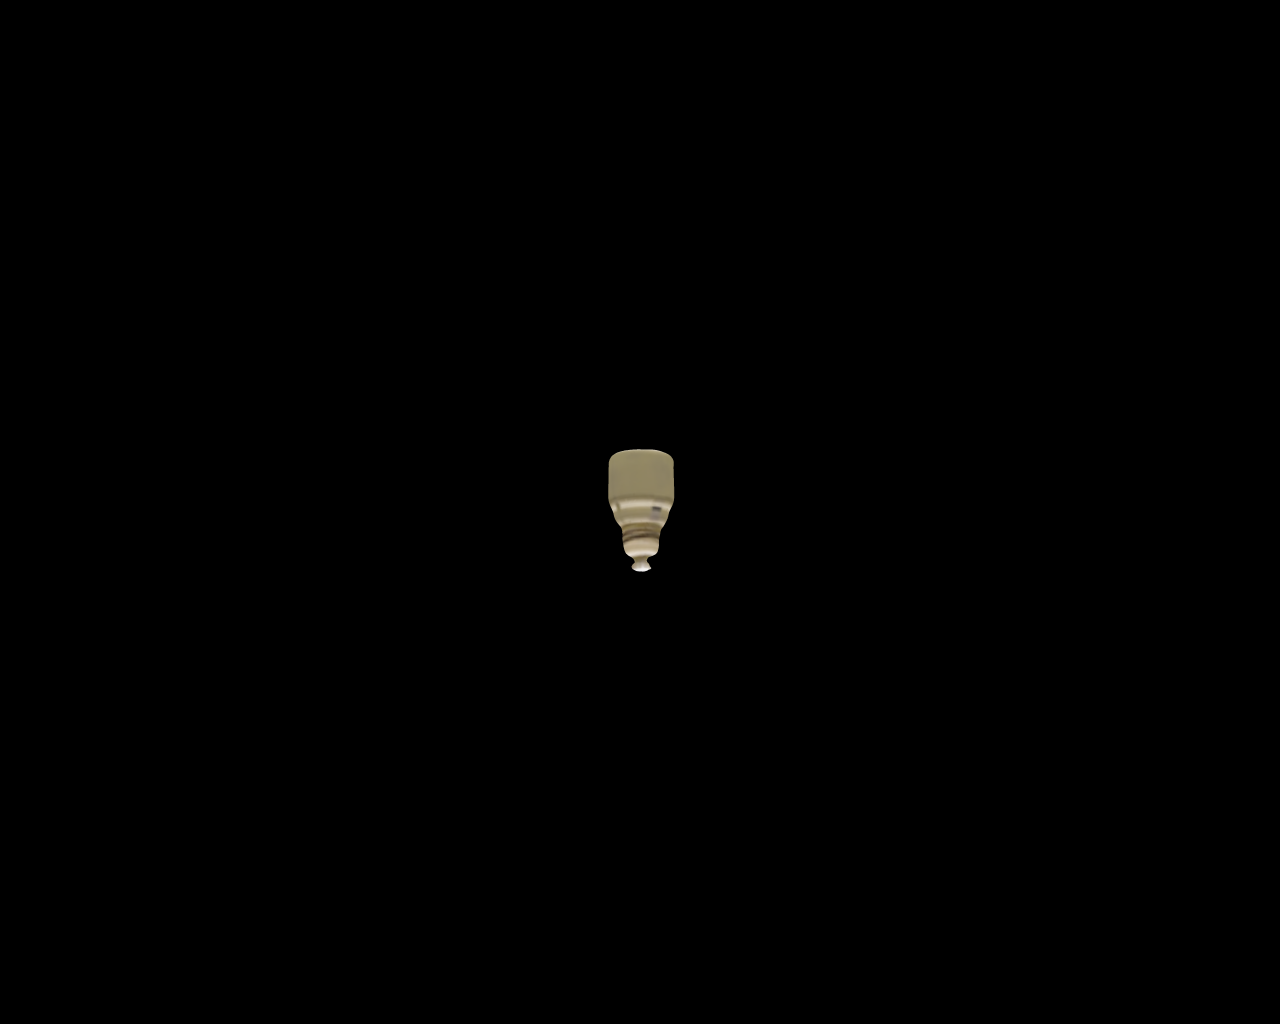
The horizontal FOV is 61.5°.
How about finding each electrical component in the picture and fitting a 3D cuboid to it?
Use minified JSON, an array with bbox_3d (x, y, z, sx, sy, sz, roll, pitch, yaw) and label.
[{"bbox_3d":[0.001,-0.003,0.650,0.040,0.078,0.040,0,-12,0],"label":"electrical component"}]
